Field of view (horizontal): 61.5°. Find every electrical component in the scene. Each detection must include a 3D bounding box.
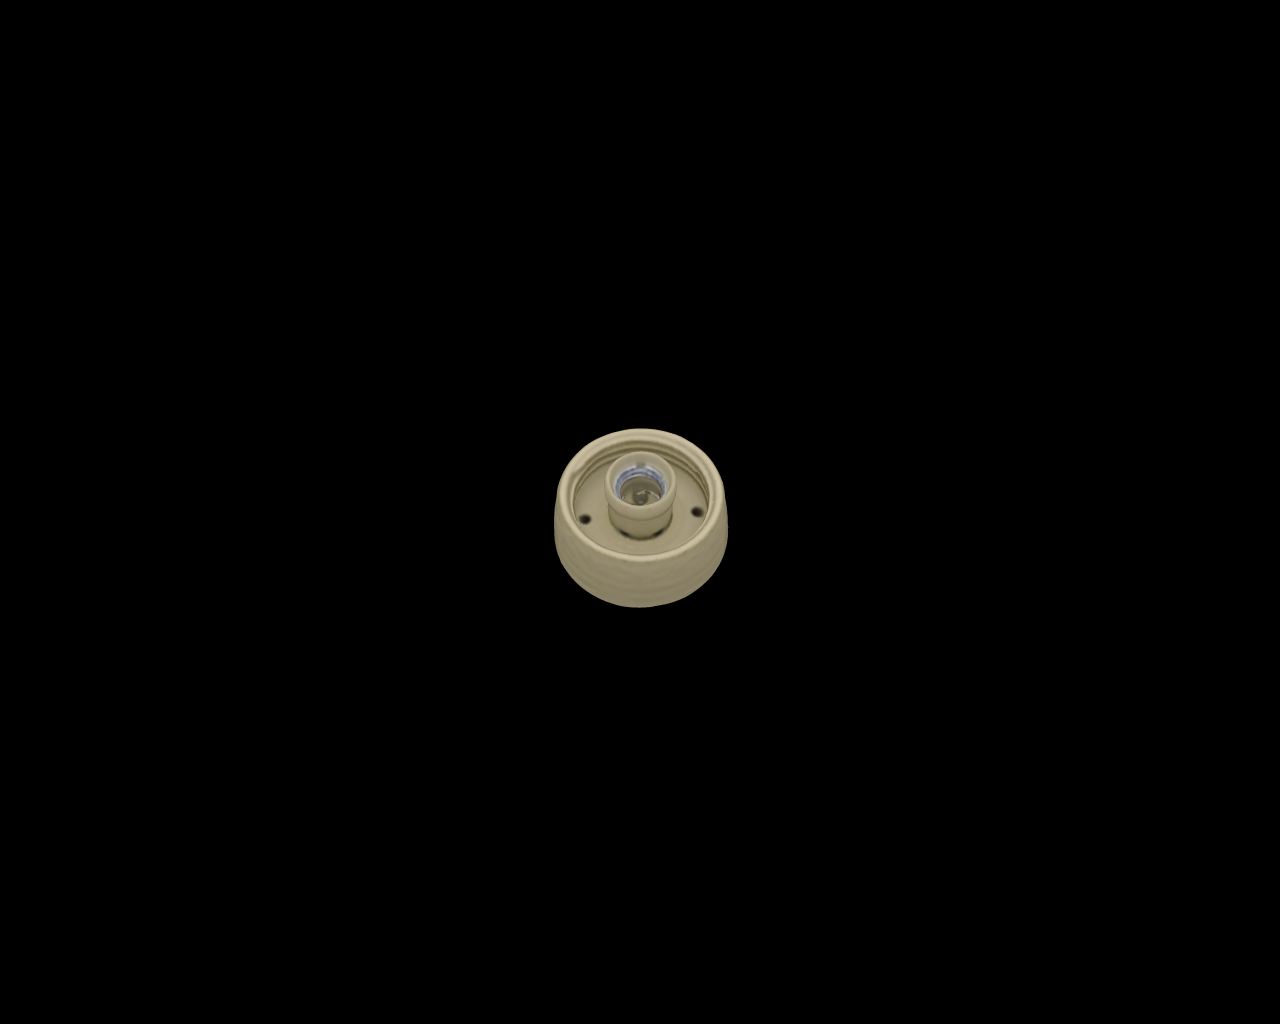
[{"bbox_3d":[0.001,-0.003,0.650,0.108,0.108,0.060,0,-34,0],"label":"electrical component"}]
